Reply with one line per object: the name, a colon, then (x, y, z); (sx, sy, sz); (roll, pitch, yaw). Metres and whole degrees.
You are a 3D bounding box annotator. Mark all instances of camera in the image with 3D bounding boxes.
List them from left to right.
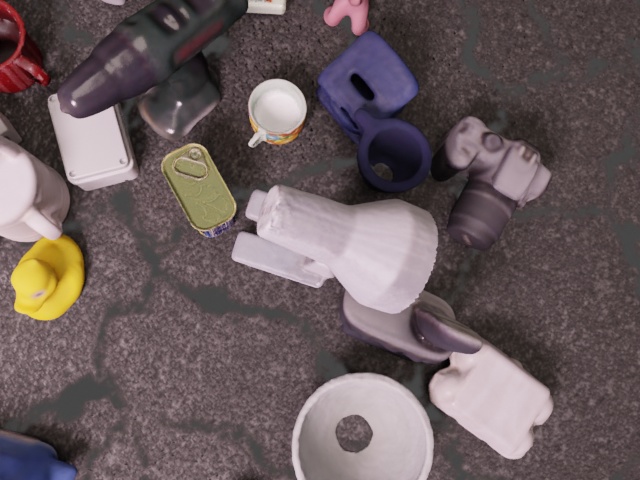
camera: (0.208, -0.067, 0.732); (0.143, 0.100, 0.137); (31, 80, -2)

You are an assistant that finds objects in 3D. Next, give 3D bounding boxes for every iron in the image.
iron: (-0.404, 0.260, 0.592); (0.258, 0.141, 0.119); (16, 81, -5)

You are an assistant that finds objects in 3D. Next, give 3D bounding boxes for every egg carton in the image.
egg carton: (0.213, 0.193, 0.714); (0.150, 0.069, 0.107); (36, 80, -1)

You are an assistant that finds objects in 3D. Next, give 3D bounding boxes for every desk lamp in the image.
desk lamp: (0.006, 0.002, 0.640); (0.203, 0.213, 0.118); (17, 81, -4)

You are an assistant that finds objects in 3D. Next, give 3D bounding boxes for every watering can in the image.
watering can: (-0.357, -0.062, 0.614); (0.173, 0.194, 0.101); (17, 81, -4)

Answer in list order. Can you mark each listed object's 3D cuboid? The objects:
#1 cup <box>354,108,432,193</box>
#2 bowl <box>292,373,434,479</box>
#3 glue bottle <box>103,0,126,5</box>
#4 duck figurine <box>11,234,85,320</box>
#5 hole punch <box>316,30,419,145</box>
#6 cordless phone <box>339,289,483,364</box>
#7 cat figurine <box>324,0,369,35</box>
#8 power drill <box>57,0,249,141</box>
cup: (0.076, -0.106, 0.723); (0.092, 0.095, 0.118); (-39, 89, -10)
bowl: (0.047, 0.240, 0.685); (0.167, 0.074, 0.167); (1, 82, -7)
glue bottle: (-0.258, -0.356, 0.675); (0.037, 0.173, 0.078); (9, 81, -5)
duck figurine: (-0.320, 0.040, 0.660); (0.077, 0.086, 0.105); (15, 81, -5)
hole punch: (0.059, -0.192, 0.734); (0.101, 0.091, 0.108); (-40, 89, -10)
cordless phone: (0.101, 0.087, 0.656); (0.147, 0.185, 0.094); (19, 81, -4)
cat figurine: (0.053, -0.353, 0.741); (0.067, 0.117, 0.128); (12, 81, -5)
power drill: (-0.174, -0.190, 0.646); (0.075, 0.208, 0.230); (42, 80, 0)
